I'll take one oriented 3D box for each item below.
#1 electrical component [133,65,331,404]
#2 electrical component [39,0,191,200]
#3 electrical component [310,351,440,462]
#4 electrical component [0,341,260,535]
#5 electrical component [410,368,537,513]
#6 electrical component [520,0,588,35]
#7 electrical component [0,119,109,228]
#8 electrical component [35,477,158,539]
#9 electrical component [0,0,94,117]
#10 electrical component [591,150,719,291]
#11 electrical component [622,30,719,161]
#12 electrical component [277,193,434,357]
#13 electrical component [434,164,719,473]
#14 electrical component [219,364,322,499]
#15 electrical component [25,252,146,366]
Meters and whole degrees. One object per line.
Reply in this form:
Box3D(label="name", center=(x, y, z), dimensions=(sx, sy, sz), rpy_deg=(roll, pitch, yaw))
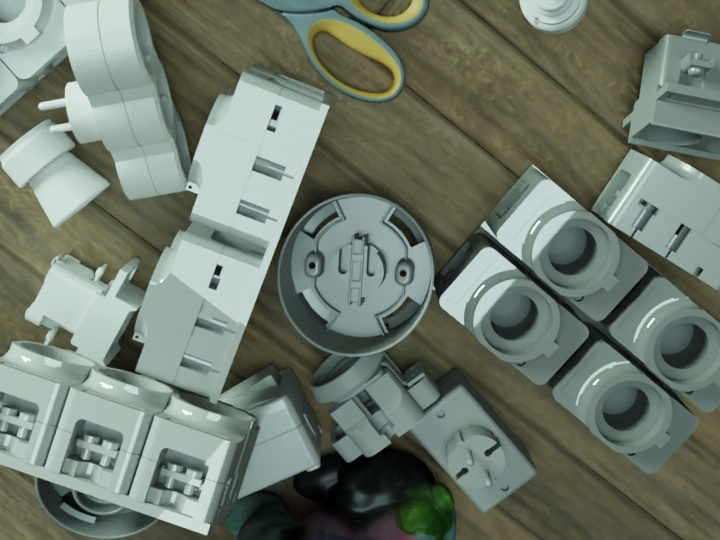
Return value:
Box3D(label="electrical component", center=(-0.079, -0.028, 0.659), dimensions=(0.060, 0.105, 0.186), rpy_deg=(21, 102, -6))
Box3D(label="electrical component", center=(-0.152, -0.096, 0.641), dimensions=(0.074, 0.052, 0.138), rpy_deg=(-10, 140, 1))
Box3D(label="electrical component", center=(0.004, 0.081, 0.711), dimensions=(0.078, 0.058, 0.057), rpy_deg=(-37, 104, 8))
Box3D(label="electrical component", center=(-0.142, 0.095, 0.637), dimensions=(0.150, 0.089, 0.061), rpy_deg=(18, 89, 4))
Box3D(label="electrical component", center=(0.075, 0.120, 0.712), dimensions=(0.047, 0.075, 0.083), rpy_deg=(-39, 101, 8))
Box3D(label="electrical component", center=(0.116, -0.164, 0.648), dimensions=(0.040, 0.078, 0.040), rpy_deg=(2, 98, 12))
Box3D(label="electrical component", center=(-0.194, -0.061, 0.680), dimensions=(0.045, 0.045, 0.055), rpy_deg=(-38, 101, 7))
Box3D(label="electrical component", center=(-0.170, 0.129, 0.728), dimensions=(0.099, 0.064, 0.099), rpy_deg=(-2, 117, -4))
Box3D(label="electrical component", center=(-0.210, -0.164, 0.646), dimensions=(0.150, 0.061, 0.089), rpy_deg=(-39, 101, 8))
Box3D(label="electrical component", center=(0.205, -0.036, 0.690), dimensions=(0.089, 0.050, 0.055), rpy_deg=(30, 101, -8))
Box3D(label="electrical component", center=(0.237, -0.102, 0.668), dimensions=(0.121, 0.078, 0.063), rpy_deg=(11, 81, -4))
Box3D(label="electrical component", center=(0.000, 0.000, 0.685), dimensions=(0.099, 0.064, 0.099), rpy_deg=(1, 99, 10))
Box3D(label="electrical component", center=(0.152, 0.034, 0.701), dimensions=(0.186, 0.060, 0.105), rpy_deg=(39, 100, -9))
Box3D(label="electrical component", center=(-0.080, 0.111, 0.714), dimensions=(0.096, 0.061, 0.061), rpy_deg=(-24, 103, 5))
Box3D(label="electrical component", center=(-0.179, 0.024, 0.702), dimensions=(0.064, 0.042, 0.081), rpy_deg=(30, 100, -6))
